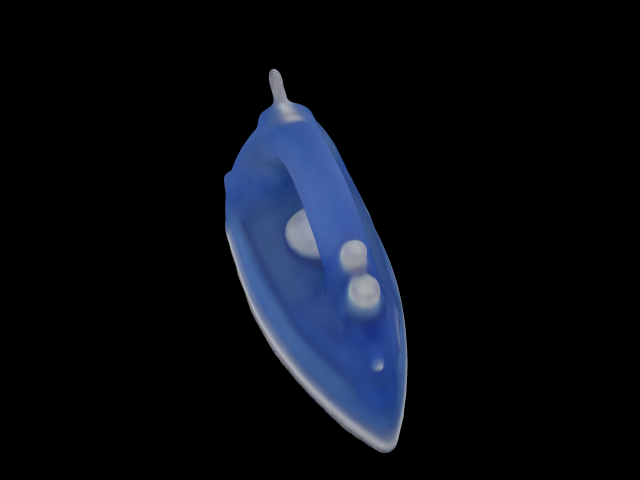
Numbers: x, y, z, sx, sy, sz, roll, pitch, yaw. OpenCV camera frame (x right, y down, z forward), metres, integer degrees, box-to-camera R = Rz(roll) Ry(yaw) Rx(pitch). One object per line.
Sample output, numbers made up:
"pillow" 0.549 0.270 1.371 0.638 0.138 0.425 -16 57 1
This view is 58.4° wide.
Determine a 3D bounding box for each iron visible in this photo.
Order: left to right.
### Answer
"iron" 0.004 0.001 0.400 0.119 0.141 0.257 -16 50 -13
